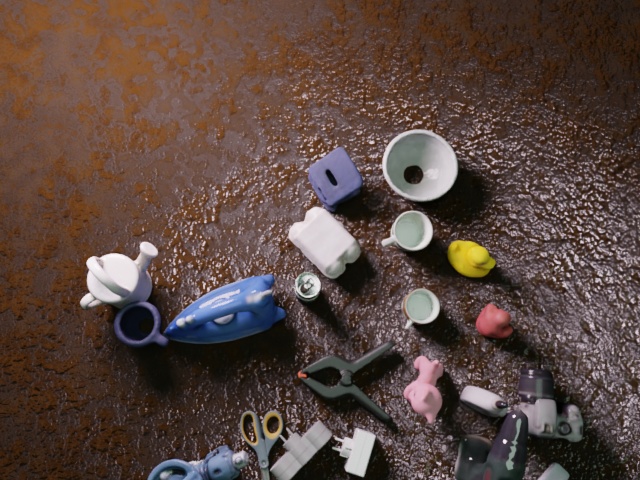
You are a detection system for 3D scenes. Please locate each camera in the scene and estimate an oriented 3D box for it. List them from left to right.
[{"bbox_3d":[0.464,0.338,1.177,0.143,0.101,0.137,6,77,-2],"label":"camera"}]

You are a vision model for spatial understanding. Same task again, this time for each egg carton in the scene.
[{"bbox_3d":[0.011,0.004,1.240,0.150,0.069,0.107,44,79,6],"label":"egg carton"}]

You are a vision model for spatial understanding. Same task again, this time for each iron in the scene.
[{"bbox_3d":[-0.204,0.149,1.159,0.258,0.141,0.118,-19,79,-7],"label":"iron"}]

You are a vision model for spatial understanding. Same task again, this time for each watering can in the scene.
[{"bbox_3d":[-0.401,0.072,1.137,0.101,0.194,0.173,27,78,3],"label":"watering can"}]

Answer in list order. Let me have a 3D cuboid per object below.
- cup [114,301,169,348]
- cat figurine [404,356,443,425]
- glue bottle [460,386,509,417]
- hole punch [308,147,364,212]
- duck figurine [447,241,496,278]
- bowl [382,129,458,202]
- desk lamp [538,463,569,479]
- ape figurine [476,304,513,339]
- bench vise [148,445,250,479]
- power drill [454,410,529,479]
[{"bbox_3d":[-0.349,0.181,1.167,0.117,0.095,0.092,33,78,4],"label":"cup"},{"bbox_3d":[0.218,0.302,1.162,0.067,0.117,0.128,20,77,2],"label":"cat figurine"},{"bbox_3d":[0.337,0.324,1.136,0.078,0.173,0.037,31,78,4],"label":"glue bottle"},{"bbox_3d":[0.033,-0.132,1.260,0.101,0.091,0.108,-30,81,-9],"label":"hole punch"},{"bbox_3d":[0.332,0.036,1.243,0.104,0.086,0.077,30,78,4],"label":"duck figurine"},{"bbox_3d":[0.219,-0.157,1.284,0.167,0.074,0.167,1,78,-3],"label":"bowl"},{"bbox_3d":[0.453,0.538,1.075,0.118,0.213,0.203,44,79,7],"label":"desk lamp"},{"bbox_3d":[0.375,0.172,1.213,0.076,0.092,0.078,-14,79,-6],"label":"ape figurine"},{"bbox_3d":[-0.240,0.442,1.052,0.207,0.219,0.121,-43,83,-11],"label":"bench vise"},{"bbox_3d":[0.326,0.433,1.093,0.075,0.208,0.230,14,77,0],"label":"power drill"}]
